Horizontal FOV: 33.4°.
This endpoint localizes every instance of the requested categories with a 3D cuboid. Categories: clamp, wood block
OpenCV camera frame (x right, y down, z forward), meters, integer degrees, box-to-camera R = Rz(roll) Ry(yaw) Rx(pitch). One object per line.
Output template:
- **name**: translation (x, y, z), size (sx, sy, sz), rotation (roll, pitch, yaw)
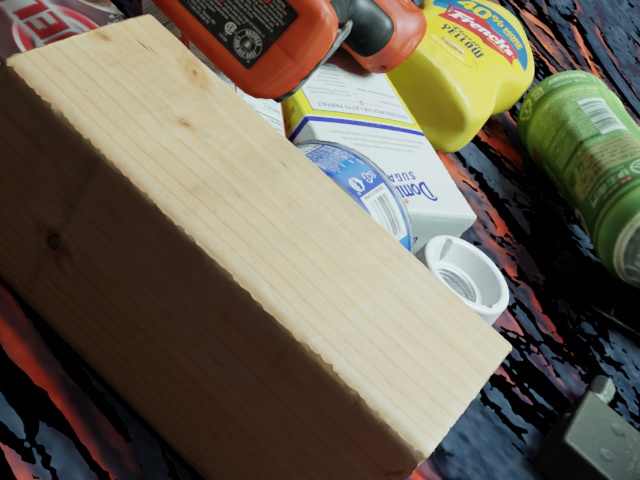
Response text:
- **clamp**: translation (0.254, 0.088, 0.637), size (0.209, 0.036, 0.165), rotation (16, 31, -30)
- **wood block**: translation (-0.039, 0.016, 0.427), size (0.206, 0.091, 0.090), rotation (43, 36, 8)

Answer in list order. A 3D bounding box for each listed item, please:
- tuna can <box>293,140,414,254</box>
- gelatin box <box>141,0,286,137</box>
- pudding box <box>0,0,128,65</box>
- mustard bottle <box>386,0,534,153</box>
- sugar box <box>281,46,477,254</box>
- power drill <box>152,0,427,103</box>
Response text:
- **tuna can**: translation (-0.003, 0.001, 0.479), size (0.086, 0.086, 0.033), rotation (44, 37, 9)
- **gelatin box**: translation (-0.053, -0.080, 0.541), size (0.073, 0.030, 0.089), rotation (17, 60, -50)
- **pudding box**: translation (-0.150, -0.110, 0.519), size (0.113, 0.039, 0.089), rotation (44, 35, 9)
- **mustard bottle**: translation (0.097, -0.125, 0.732), size (0.096, 0.058, 0.191), rotation (40, 35, 9)
- **sugar box**: translation (0.007, -0.068, 0.602), size (0.093, 0.048, 0.176), rotation (3, 50, -40)
- **power drill**: translation (-0.031, -0.148, 0.537), size (0.184, 0.057, 0.187), rotation (43, 25, -2)
